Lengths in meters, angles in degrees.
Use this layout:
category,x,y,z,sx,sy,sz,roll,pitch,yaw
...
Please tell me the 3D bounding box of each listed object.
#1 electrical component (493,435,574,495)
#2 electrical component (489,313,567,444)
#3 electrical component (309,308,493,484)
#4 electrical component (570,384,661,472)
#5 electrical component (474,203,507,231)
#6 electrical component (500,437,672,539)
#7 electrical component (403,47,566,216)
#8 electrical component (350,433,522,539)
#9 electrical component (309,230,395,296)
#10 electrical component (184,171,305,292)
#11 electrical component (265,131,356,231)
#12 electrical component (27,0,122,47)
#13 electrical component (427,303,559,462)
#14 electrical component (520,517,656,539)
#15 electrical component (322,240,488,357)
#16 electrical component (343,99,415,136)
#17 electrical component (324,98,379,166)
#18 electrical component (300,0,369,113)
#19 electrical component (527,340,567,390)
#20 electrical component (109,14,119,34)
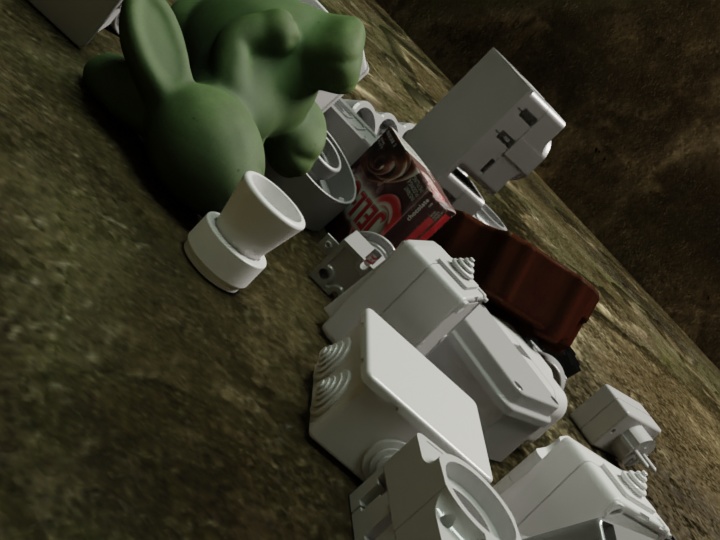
category,x,y,z,sx,sy,sz,roll,pitch,yaw
electrical component,0.125,0.143,0.682,0.050,0.056,0.089,51,15,21
electrical component,0.107,0.081,0.806,0.059,0.054,0.095,26,25,-53
electrical component,0.019,0.079,0.574,0.100,0.048,0.099,42,15,-14
electrical component,0.251,0.158,1.009,0.083,0.047,0.075,29,22,-49
electrical component,0.115,-0.024,1.100,0.105,0.060,0.186,34,19,-39
electrical component,0.118,0.138,0.593,0.062,0.096,0.061,34,14,-38
electrical component,0.089,-0.099,0.976,0.060,0.186,0.105,38,16,-29
electrical component,0.035,0.122,0.487,0.050,0.056,0.089,40,15,-20
electrical component,0.000,0.000,0.747,0.066,0.048,0.055,46,22,0
electrical component,-0.065,-0.021,0.600,0.045,0.055,0.045,42,15,-13
electrical component,-0.051,-0.076,0.822,0.099,0.064,0.099,44,26,-28
electrical component,-0.184,-0.212,0.709,0.100,0.100,0.048,43,27,-11
electrical component,0.075,0.068,0.743,0.078,0.057,0.113,26,24,-53
electrical component,0.120,0.180,0.497,0.109,0.056,0.108,30,44,-47
electrical component,0.031,0.020,0.672,0.061,0.096,0.062,48,15,13
electrical component,-0.002,-0.138,1.106,0.074,0.052,0.138,11,-2,35
electrical component,-0.040,-0.129,0.962,0.113,0.057,0.078,47,14,4
electrical component,-0.067,-0.175,0.892,0.108,0.109,0.056,47,-2,8
electrical component,0.149,0.091,0.913,0.066,0.048,0.055,46,7,2
electrical component,-0.195,-0.220,0.807,0.077,0.043,0.079,52,16,23
